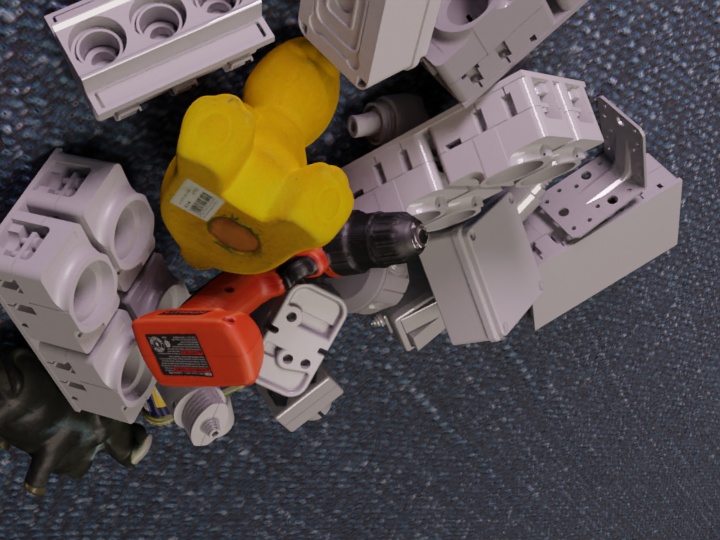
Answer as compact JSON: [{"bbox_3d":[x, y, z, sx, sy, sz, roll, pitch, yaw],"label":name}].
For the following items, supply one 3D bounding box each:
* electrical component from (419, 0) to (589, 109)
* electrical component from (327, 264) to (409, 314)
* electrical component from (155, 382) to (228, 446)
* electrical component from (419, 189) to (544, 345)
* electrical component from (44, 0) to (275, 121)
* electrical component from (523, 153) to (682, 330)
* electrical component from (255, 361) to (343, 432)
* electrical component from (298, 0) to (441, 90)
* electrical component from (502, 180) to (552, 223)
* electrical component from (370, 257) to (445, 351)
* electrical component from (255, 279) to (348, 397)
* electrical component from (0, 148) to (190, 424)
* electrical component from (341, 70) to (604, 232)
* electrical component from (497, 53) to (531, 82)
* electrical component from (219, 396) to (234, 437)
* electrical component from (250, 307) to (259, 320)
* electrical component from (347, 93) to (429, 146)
[{"bbox_3d":[0.106,-0.222,0.771,0.186,0.105,0.060,-41,143,5],"label":"electrical component"},{"bbox_3d":[0.000,0.000,0.944,0.080,0.080,0.051,-51,147,18],"label":"electrical component"},{"bbox_3d":[-0.131,0.103,0.853,0.043,0.081,0.043,-20,135,-22],"label":"electrical component"},{"bbox_3d":[0.110,-0.003,0.977,0.109,0.056,0.108,-40,113,-51],"label":"electrical component"},{"bbox_3d":[-0.127,-0.148,0.692,0.121,0.078,0.063,-27,164,-14],"label":"electrical component"},{"bbox_3d":[0.239,-0.032,1.120,0.186,0.060,0.105,-30,143,-10],"label":"electrical component"},{"bbox_3d":[-0.052,0.124,1.060,0.066,0.047,0.076,-38,144,0],"label":"electrical component"},{"bbox_3d":[0.009,-0.185,0.697,0.057,0.078,0.113,-32,156,-27],"label":"electrical component"},{"bbox_3d":[0.158,-0.078,1.022,0.078,0.040,0.040,-47,142,13],"label":"electrical component"},{"bbox_3d":[0.055,0.032,1.038,0.096,0.061,0.061,-33,143,-6],"label":"electrical component"},{"bbox_3d":[-0.056,0.049,0.900,0.054,0.059,0.095,27,99,-18],"label":"electrical component"},{"bbox_3d":[-0.188,0.018,0.779,0.186,0.060,0.105,76,32,-51],"label":"electrical component"},{"bbox_3d":[0.085,-0.084,0.851,0.186,0.060,0.105,-25,169,35],"label":"electrical component"},{"bbox_3d":[0.096,-0.170,0.861,0.059,0.053,0.095,-41,143,4],"label":"electrical component"},{"bbox_3d":[-0.140,0.122,0.991,0.040,0.040,0.078,-24,141,-17],"label":"electrical component"},{"bbox_3d":[-0.074,0.045,0.963,0.081,0.042,0.064,-44,139,9],"label":"electrical component"},{"bbox_3d":[0.020,-0.119,0.864,0.062,0.043,0.043,-12,136,-29],"label":"electrical component"}]
